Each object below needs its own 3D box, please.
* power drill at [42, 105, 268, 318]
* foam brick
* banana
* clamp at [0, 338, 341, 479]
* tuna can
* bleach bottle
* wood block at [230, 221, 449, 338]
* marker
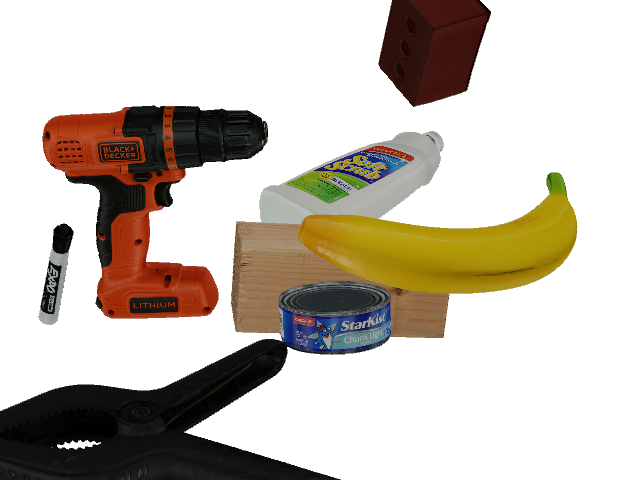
[{"bbox_3d":[-0.132,-0.026,0.909,0.184,0.188,0.057,-1,28,3],"label":"power drill"},{"bbox_3d":[0.082,-0.147,0.780,0.051,0.053,0.078,-22,-33,-23],"label":"foam brick"},{"bbox_3d":[0.083,0.002,0.615,0.197,0.037,0.070,-9,41,-32],"label":"banana"},{"bbox_3d":[-0.096,0.104,0.596,0.210,0.036,0.164,0,24,-9],"label":"clamp"},{"bbox_3d":[0.011,0.058,0.808,0.086,0.034,0.086,-2,13,0],"label":"tuna can"},{"bbox_3d":[0.051,-0.070,1.246,0.103,0.068,0.250,28,44,33],"label":"bleach bottle"},{"bbox_3d":[0.018,0.039,1.064,0.206,0.091,0.090,3,16,-9],"label":"wood block"},{"bbox_3d":[-0.259,0.033,1.044,0.020,0.121,0.020,13,36,-10],"label":"marker"}]
